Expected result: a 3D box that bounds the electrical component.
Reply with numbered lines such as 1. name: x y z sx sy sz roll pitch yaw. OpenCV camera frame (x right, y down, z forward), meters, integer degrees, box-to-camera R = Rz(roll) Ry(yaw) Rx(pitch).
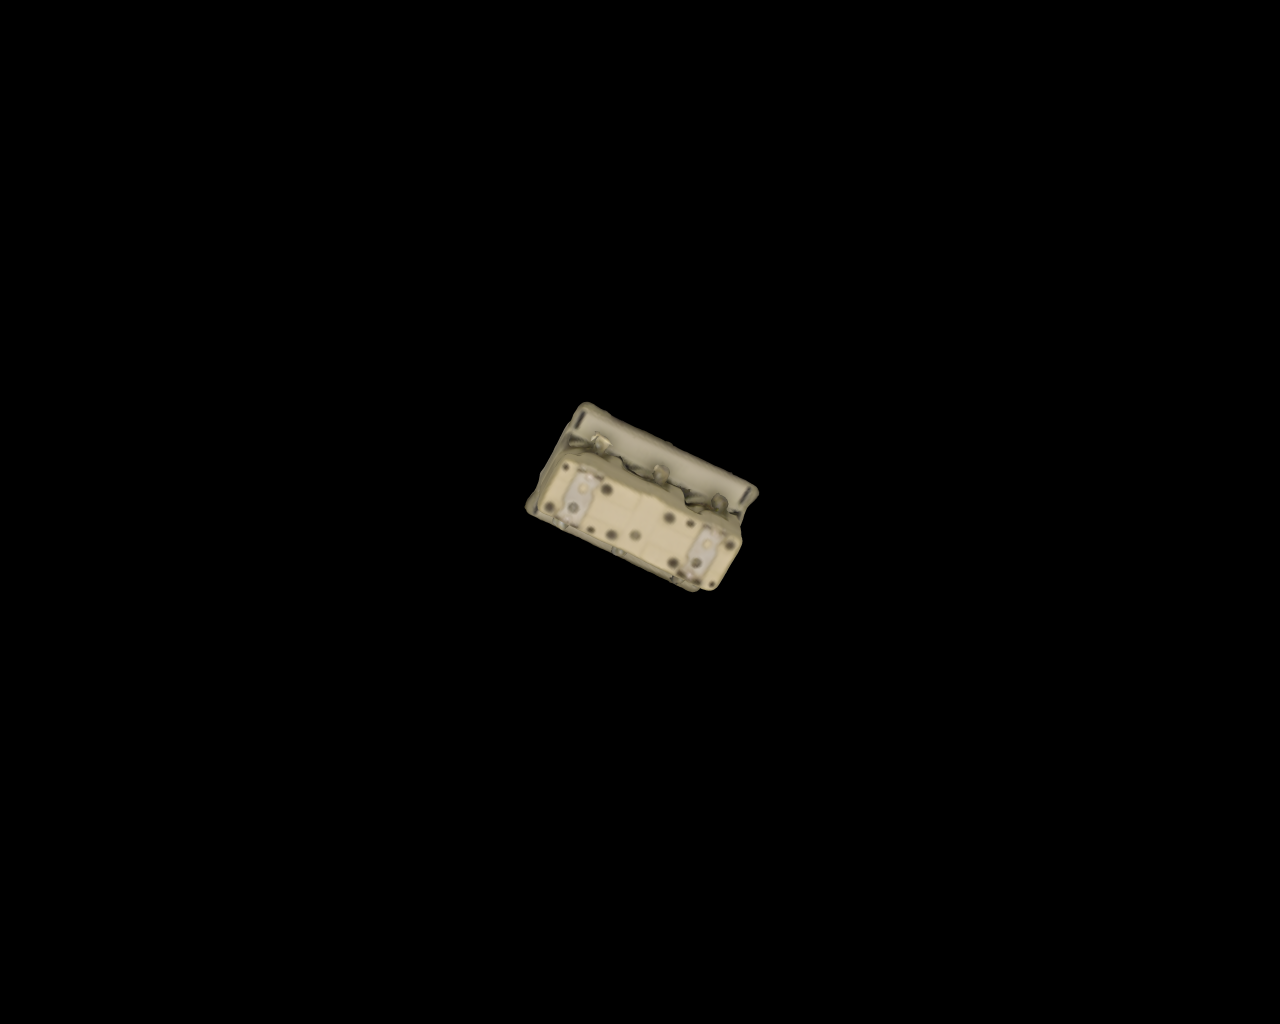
1. electrical component: 0.001 -0.003 0.650 0.121 0.078 0.063 26 21 -11
